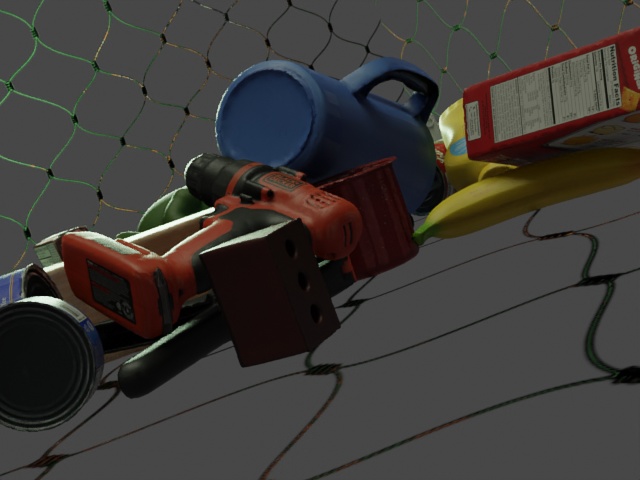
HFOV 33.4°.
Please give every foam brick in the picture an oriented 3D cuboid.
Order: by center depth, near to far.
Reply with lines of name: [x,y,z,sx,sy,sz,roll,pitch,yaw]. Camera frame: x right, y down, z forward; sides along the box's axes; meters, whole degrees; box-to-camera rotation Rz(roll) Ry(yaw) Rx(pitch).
foam brick: [-0.030,0.032,0.671,0.051,0.078,0.052,-18,6,29]

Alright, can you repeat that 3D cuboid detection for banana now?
banana: [0.168,-0.036,0.859,0.198,0.037,0.069,-20,23,8]

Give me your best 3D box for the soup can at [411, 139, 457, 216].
soup can: [0.129,-0.071,1.133,0.069,0.068,0.102,-15,7,41]

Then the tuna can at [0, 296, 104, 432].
tuna can: [-0.187,0.081,0.703,0.086,0.086,0.034,-20,4,3]

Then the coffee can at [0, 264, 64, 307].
coffee can: [-0.256,0.089,0.774,0.140,0.103,0.103,-20,6,2]

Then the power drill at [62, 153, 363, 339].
power drill: [-0.091,-0.007,0.784,0.187,0.057,0.185,-28,34,-35]

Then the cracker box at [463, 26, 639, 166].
cracker box: [0.248,-0.111,0.859,0.163,0.072,0.214,4,-12,-42]

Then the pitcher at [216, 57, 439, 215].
pitcher: [0.014,-0.097,0.994,0.145,0.149,0.242,-1,-6,26]

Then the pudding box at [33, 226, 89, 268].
pudding box: [-0.227,0.045,1.025,0.039,0.113,0.090,-26,8,-25]

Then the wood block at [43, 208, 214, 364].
wood block: [-0.135,0.036,0.919,0.206,0.091,0.090,-20,6,-2]

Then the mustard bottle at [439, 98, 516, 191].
mustard bottle: [0.167,-0.085,1.024,0.096,0.058,0.191,-14,27,11]

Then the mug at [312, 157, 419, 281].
mug: [0.020,-0.011,0.870,0.117,0.081,0.093,-18,6,18]

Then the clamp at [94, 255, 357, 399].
clamp: [-0.067,0.056,0.772,0.209,0.036,0.165,-19,13,-11]

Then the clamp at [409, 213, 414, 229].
clamp: [-0.007,0.001,1.021,0.120,0.039,0.172,1,-12,-41]
